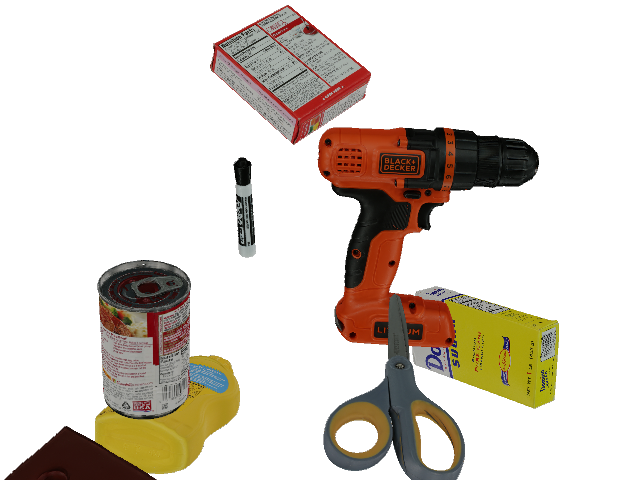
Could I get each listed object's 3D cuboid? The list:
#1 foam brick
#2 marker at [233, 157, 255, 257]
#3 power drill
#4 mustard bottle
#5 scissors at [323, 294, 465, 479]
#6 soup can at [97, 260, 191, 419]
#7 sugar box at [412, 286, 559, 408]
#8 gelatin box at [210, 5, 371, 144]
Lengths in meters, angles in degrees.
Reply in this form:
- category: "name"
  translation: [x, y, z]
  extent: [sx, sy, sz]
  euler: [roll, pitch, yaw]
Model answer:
- category: "foam brick"
  translation: [-0.094, 0.127, 0.449]
  extent: [0.078, 0.051, 0.052]
  euler: [22, 45, 28]
- category: "marker"
  translation: [-0.082, -0.036, 1.156]
  extent: [0.020, 0.121, 0.020]
  euler: [-1, 35, 0]
- category: "power drill"
  translation: [0.086, -0.005, 0.909]
  extent: [0.184, 0.188, 0.057]
  euler: [3, 16, -1]
- category: "mustard bottle"
  translation: [-0.132, 0.157, 1.036]
  extent: [0.096, 0.058, 0.191]
  euler: [8, 18, 17]
- category: "scissors"
  translation: [0.036, 0.094, 0.715]
  extent: [0.096, 0.016, 0.202]
  euler: [-2, 31, -14]
- category: "soup can"
  translation: [-0.132, 0.075, 0.807]
  extent: [0.068, 0.102, 0.068]
  euler: [3, 30, -2]
- category: "sugar box"
  translation: [0.182, 0.117, 1.199]
  extent: [0.177, 0.093, 0.048]
  euler: [14, 18, 43]
- category: "gelatin box"
  translation: [-0.022, -0.118, 0.750]
  extent: [0.073, 0.089, 0.030]
  euler: [-36, -22, -31]
